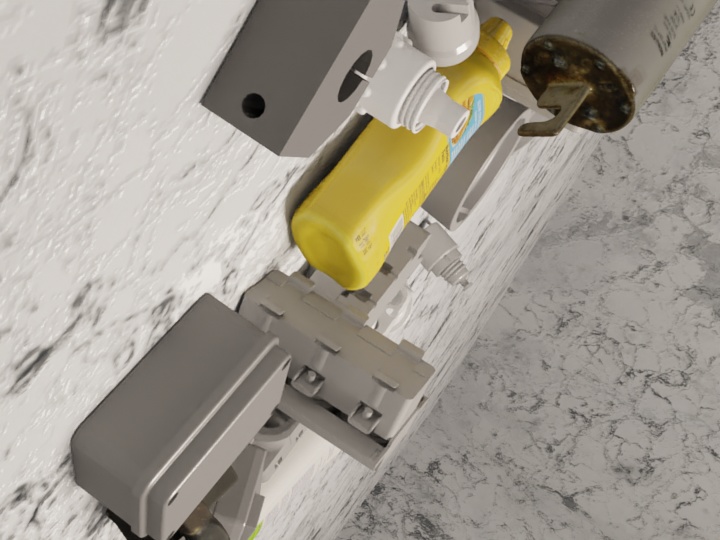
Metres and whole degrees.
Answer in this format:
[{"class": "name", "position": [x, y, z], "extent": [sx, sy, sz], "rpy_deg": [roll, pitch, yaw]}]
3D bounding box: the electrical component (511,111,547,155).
[{"class": "electrical component", "position": [0.139, -0.144, 0.930], "extent": [0.099, 0.064, 0.099], "rpy_deg": [-53, 170, -14]}]

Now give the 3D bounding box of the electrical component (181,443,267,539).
[{"class": "electrical component", "position": [-0.097, 0.155, 0.730], "extent": [0.096, 0.061, 0.061], "rpy_deg": [113, -6, -50]}]

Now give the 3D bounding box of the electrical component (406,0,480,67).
[{"class": "electrical component", "position": [0.044, -0.137, 0.578], "extent": [0.040, 0.040, 0.046], "rpy_deg": [-54, 165, -9]}]

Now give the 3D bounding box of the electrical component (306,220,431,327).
[{"class": "electrical component", "position": [0.000, 0.000, 0.759], "extent": [0.089, 0.056, 0.050], "rpy_deg": [-51, 169, -25]}]

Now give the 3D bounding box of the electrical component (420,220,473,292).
[{"class": "electrical component", "position": [0.082, -0.012, 1.068], "extent": [0.040, 0.078, 0.040], "rpy_deg": [-39, 170, -8]}]

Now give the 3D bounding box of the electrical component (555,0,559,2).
[{"class": "electrical component", "position": [0.117, -0.216, 0.618], "extent": [0.078, 0.057, 0.113], "rpy_deg": [-54, 170, -4]}]

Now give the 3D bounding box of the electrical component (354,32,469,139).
[{"class": "electrical component", "position": [0.028, -0.094, 0.574], "extent": [0.048, 0.062, 0.048], "rpy_deg": [-53, 170, -14]}]

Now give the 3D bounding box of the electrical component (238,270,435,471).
[{"class": "electrical component", "position": [-0.021, 0.058, 0.657], "extent": [0.079, 0.121, 0.063], "rpy_deg": [-42, 160, -54]}]

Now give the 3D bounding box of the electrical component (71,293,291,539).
[{"class": "electrical component", "position": [-0.093, 0.079, 0.572], "extent": [0.113, 0.057, 0.078], "rpy_deg": [-50, 168, -31]}]

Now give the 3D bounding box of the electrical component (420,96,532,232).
[{"class": "electrical component", "position": [0.073, -0.090, 0.804], "extent": [0.108, 0.060, 0.108], "rpy_deg": [-53, 170, -14]}]

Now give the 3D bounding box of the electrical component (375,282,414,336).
[{"class": "electrical component", "position": [0.013, 0.025, 0.903], "extent": [0.078, 0.058, 0.057], "rpy_deg": [-57, 167, 2]}]

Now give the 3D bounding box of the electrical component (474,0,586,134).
[{"class": "electrical component", "position": [0.133, -0.156, 0.738], "extent": [0.109, 0.109, 0.056], "rpy_deg": [-43, 161, -52]}]

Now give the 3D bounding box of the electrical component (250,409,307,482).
[{"class": "electrical component", "position": [-0.066, 0.107, 0.808], "extent": [0.089, 0.050, 0.055], "rpy_deg": [-52, 169, -17]}]

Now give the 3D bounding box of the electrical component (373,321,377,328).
[{"class": "electrical component", "position": [-0.018, 0.037, 0.832], "extent": [0.048, 0.048, 0.062], "rpy_deg": [-59, 163, 17]}]
